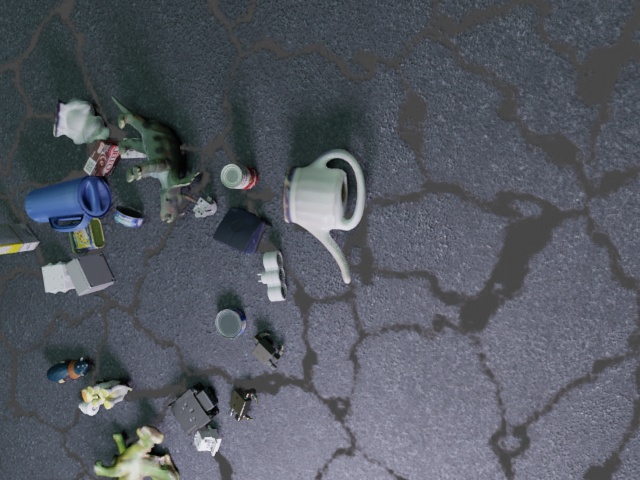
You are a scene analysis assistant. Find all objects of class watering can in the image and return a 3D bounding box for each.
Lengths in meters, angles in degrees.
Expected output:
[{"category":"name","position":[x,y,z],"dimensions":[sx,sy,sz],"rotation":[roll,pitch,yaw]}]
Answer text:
[{"category":"watering can","position":[0.004,-0.068,1.355],"dimensions":[0.224,0.104,0.346],"rotation":[7,94,18]}]

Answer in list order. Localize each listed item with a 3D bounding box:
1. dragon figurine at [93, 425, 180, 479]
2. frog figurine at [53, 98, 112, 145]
[{"category":"dragon figurine","position":[-0.553,0.738,1.582],"dimensions":[0.243,0.123,0.406],"rotation":[6,104,9]},{"category":"frog figurine","position":[-0.724,-0.361,1.589],"dimensions":[0.159,0.123,0.138],"rotation":[10,89,-19]}]
